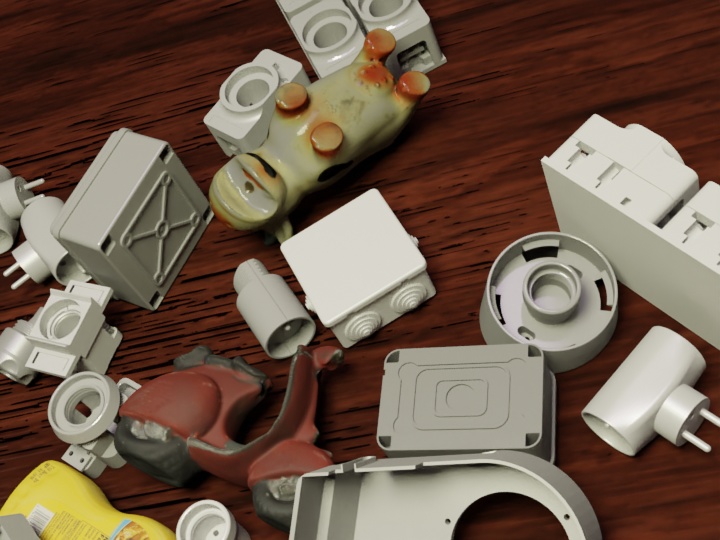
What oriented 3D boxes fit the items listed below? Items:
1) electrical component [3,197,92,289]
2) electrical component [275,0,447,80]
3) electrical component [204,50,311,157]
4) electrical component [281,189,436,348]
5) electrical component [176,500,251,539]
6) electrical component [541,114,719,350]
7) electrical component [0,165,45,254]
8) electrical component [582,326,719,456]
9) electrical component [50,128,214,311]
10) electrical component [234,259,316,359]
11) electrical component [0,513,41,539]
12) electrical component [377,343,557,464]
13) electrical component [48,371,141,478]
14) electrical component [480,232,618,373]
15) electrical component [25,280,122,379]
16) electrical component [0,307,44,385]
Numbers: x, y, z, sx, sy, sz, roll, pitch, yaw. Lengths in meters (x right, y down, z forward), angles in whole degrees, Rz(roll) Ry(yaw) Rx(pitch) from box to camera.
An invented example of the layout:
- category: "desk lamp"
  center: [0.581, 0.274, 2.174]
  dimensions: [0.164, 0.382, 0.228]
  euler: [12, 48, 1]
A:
- category: "electrical component"
  center: [-0.276, -0.014, 0.940]
  dimensions: [0.079, 0.044, 0.077]
  euler: [-39, 54, -6]
- category: "electrical component"
  center: [-0.013, -0.240, 0.976]
  dimensions: [0.105, 0.060, 0.186]
  euler: [-28, 54, 2]
- category: "electrical component"
  center: [-0.087, -0.143, 0.945]
  dimensions: [0.050, 0.055, 0.089]
  euler: [28, 73, 31]
- category: "electrical component"
  center: [0.000, 0.000, 0.826]
  dimensions: [0.100, 0.048, 0.099]
  euler: [-31, 54, -1]
- category: "electrical component"
  center: [-0.100, 0.186, 0.746]
  dimensions: [0.040, 0.046, 0.040]
  euler: [-10, 56, 15]
- category: "electrical component"
  center: [0.218, -0.019, 0.722]
  dimensions: [0.060, 0.105, 0.186]
  euler: [-44, 55, -10]
- category: "electrical component"
  center: [-0.325, -0.062, 0.988]
  dimensions: [0.079, 0.044, 0.077]
  euler: [-19, 54, 8]
- category: "electrical component"
  center: [0.199, 0.088, 0.699]
  dimensions: [0.079, 0.044, 0.077]
  euler: [35, 76, 34]
- category: "electrical component"
  center: [-0.184, -0.040, 0.883]
  dimensions: [0.056, 0.108, 0.108]
  euler: [17, 67, 26]
- category: "electrical component"
  center: [-0.073, 0.026, 0.840]
  dimensions: [0.043, 0.043, 0.081]
  euler: [-35, 54, -4]
- category: "electrical component"
  center: [-0.262, 0.247, 0.722]
  dimensions: [0.150, 0.062, 0.089]
  euler: [-50, 65, 16]
- category: "electrical component"
  center: [0.074, 0.098, 0.731]
  dimensions: [0.113, 0.057, 0.078]
  euler: [-4, 58, 18]
- category: "electrical component"
  center: [-0.202, 0.113, 0.824]
  dimensions: [0.058, 0.057, 0.078]
  euler: [23, 69, 31]
- category: "electrical component"
  center: [0.135, 0.023, 0.767]
  dimensions: [0.099, 0.064, 0.099]
  euler: [-3, 66, 6]
- category: "electrical component"
  center: [-0.228, 0.053, 0.868]
  dimensions: [0.042, 0.063, 0.081]
  euler: [11, 64, 24]
- category: "electrical component"
  center: [-0.276, 0.060, 0.894]
  dimensions: [0.043, 0.043, 0.062]
  euler: [19, 66, 29]
